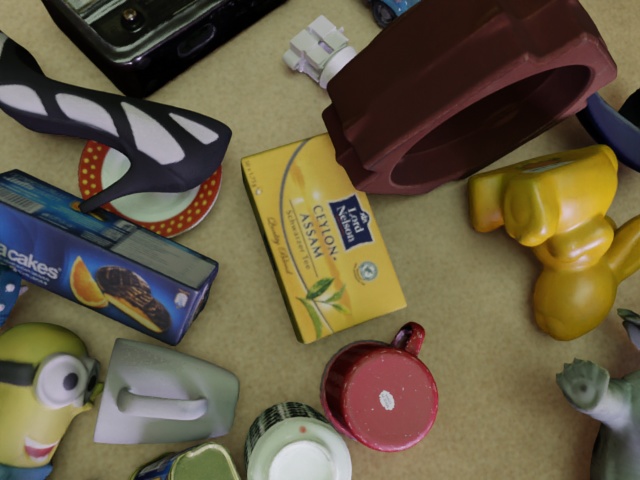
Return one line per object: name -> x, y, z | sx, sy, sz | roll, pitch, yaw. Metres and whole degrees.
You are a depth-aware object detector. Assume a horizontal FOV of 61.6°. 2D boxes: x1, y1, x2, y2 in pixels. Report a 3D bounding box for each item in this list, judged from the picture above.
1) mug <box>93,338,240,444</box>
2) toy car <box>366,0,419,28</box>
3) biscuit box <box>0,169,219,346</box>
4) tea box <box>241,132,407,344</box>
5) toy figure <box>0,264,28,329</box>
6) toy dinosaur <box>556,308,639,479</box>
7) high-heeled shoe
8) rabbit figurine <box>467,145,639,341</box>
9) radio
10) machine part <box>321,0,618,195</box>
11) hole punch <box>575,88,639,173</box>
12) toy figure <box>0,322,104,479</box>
mug -> -0.119, 0.125, 0.433 | 0.107, 0.109, 0.081 | 11, 73, -19
toy car -> 0.079, -0.295, 0.532 | 0.161, 0.103, 0.109 | 46, 77, 0
biscuit box -> -0.193, 0.013, 0.452 | 0.203, 0.059, 0.062 | 25, 113, -1
tea box -> -0.001, -0.001, 0.486 | 0.098, 0.068, 0.169 | -20, 82, -10
toy figure -> -0.295, 0.071, 0.420 | 0.154, 0.064, 0.058 | -30, 86, 12
toy dinosaur -> 0.282, 0.215, 0.456 | 0.192, 0.131, 0.404 | 5, 96, -43
high-heeled shoe -> -0.195, -0.134, 0.462 | 0.145, 0.086, 0.248 | -36, 86, -13
rabbit figurine -> 0.232, 0.005, 0.508 | 0.162, 0.122, 0.173 | -15, 96, -19
radio -> -0.135, -0.248, 0.510 | 0.229, 0.073, 0.131 | -39, 87, -12
machine part -> 0.118, -0.120, 0.439 | 0.201, 0.201, 0.087 | -6, 67, -53
hole punch -> 0.299, -0.115, 0.519 | 0.092, 0.142, 0.115 | -16, 100, 17
toy figure -> -0.247, 0.152, 0.421 | 0.089, 0.082, 0.180 | 27, 80, -4
